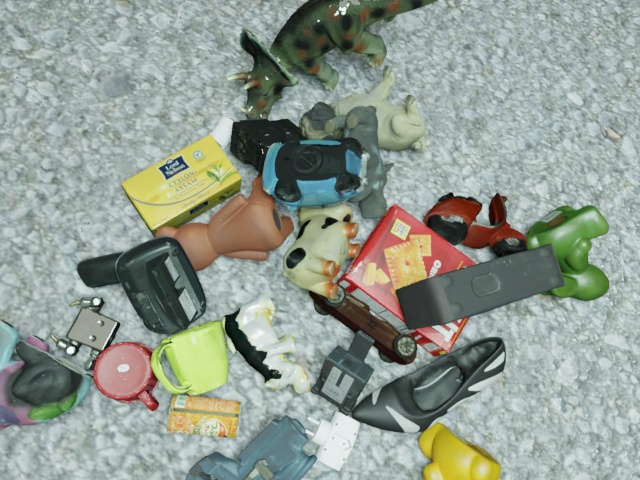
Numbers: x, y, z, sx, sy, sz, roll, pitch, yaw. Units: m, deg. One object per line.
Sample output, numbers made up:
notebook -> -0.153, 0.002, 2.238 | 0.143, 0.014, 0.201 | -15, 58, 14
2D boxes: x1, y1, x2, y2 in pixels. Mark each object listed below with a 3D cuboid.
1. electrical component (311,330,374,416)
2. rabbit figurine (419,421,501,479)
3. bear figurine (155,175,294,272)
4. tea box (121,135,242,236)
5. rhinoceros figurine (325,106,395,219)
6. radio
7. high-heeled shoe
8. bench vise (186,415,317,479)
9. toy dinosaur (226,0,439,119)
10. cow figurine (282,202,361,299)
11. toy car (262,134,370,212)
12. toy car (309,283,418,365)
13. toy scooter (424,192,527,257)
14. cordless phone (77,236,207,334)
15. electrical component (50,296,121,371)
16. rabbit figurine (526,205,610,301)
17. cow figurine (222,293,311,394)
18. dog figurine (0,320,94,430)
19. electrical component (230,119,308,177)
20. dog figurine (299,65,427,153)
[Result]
electrical component -> 0.044, 0.202, 0.832 | 0.075, 0.048, 0.119 | 33, 115, 13
rabbit figurine -> 0.198, 0.390, 0.805 | 0.122, 0.162, 0.173 | 37, 89, -11
bear figurine -> -0.153, -0.012, 0.875 | 0.196, 0.132, 0.120 | -17, 114, 14
tea box -> -0.226, -0.087, 0.892 | 0.170, 0.068, 0.098 | -35, 83, -17
rhinoceros figurine -> 0.071, -0.128, 0.904 | 0.112, 0.073, 0.190 | -16, 100, -44
radio -> 0.246, 0.072, 0.826 | 0.230, 0.131, 0.073 | -15, 81, -16
high-heeled shoe -> 0.176, 0.219, 0.835 | 0.249, 0.145, 0.086 | -8, 44, -23
bench vise -> -0.070, 0.383, 0.761 | 0.223, 0.128, 0.241 | -41, 78, -19
toy dinosaur -> 0.014, -0.350, 0.896 | 0.405, 0.192, 0.131 | -29, 76, 28
cow figurine -> -0.002, -0.003, 0.869 | 0.127, 0.085, 0.195 | 12, 46, 18
toy car -> -0.001, -0.096, 0.829 | 0.162, 0.102, 0.109 | -1, 66, 10
toy car -> 0.071, 0.132, 0.874 | 0.202, 0.089, 0.053 | 37, 72, 3
toy scooter -> 0.283, -0.041, 0.968 | 0.184, 0.075, 0.135 | 17, 55, 4
cordless phone -> -0.281, 0.078, 0.825 | 0.184, 0.089, 0.146 | -9, 117, 21
electrical component -> -0.354, 0.136, 0.817 | 0.078, 0.045, 0.102 | 29, 72, 0
rabbit figurine -> 0.452, 0.042, 0.958 | 0.159, 0.121, 0.170 | -34, 98, -13
cow figurine -> -0.084, 0.177, 0.843 | 0.098, 0.068, 0.167 | -27, 77, -10
dog figurine -> -0.447, 0.237, 0.736 | 0.192, 0.108, 0.219 | 28, 75, 18
electrical component -> -0.085, -0.163, 0.911 | 0.115, 0.058, 0.134 | -12, 41, -36
dog figurine -> 0.077, -0.195, 0.971 | 0.190, 0.121, 0.172 | -34, 74, -5
